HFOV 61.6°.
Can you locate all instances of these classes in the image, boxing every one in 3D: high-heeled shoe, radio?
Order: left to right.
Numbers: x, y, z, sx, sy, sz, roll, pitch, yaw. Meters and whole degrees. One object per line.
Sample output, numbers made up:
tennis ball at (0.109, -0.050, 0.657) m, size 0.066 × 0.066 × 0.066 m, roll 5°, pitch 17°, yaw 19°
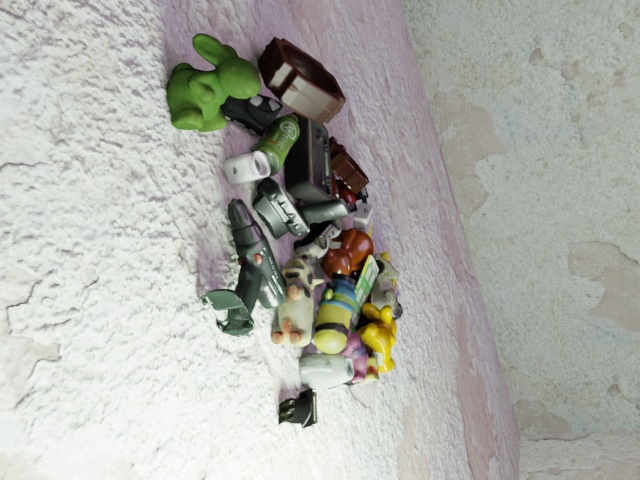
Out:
high-heeled shoe at (-0.165, -0.299, 1.174) m, size 0.145 × 0.086 × 0.249 m, roll 37°, pitch 17°, yaw -10°
radio at (-0.029, -0.206, 1.369) m, size 0.131 × 0.073 × 0.229 m, roll 35°, pitch 48°, yaw -54°

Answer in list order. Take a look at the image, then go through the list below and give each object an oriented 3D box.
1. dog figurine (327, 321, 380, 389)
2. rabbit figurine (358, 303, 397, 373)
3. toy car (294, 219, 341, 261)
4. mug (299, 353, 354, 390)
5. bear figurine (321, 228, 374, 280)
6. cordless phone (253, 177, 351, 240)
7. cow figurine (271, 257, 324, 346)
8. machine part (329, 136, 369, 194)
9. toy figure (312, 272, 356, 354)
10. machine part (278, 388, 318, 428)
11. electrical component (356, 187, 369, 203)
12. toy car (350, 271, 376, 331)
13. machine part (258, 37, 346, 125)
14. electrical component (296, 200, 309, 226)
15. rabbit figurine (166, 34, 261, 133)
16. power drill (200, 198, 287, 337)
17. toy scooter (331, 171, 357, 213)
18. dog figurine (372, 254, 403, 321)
dog figurine at (0.064, 0.244, 1.311) m, size 0.191 × 0.109 × 0.219 m, roll 22°, pitch 56°, yaw -59°
rabbit figurine at (0.150, 0.245, 1.430) m, size 0.173 × 0.122 × 0.162 m, roll -27°, pitch 114°, yaw -57°
toy car at (-0.003, -0.004, 1.325) m, size 0.056 × 0.074 × 0.202 m, roll 65°, pitch 28°, yaw -15°
mug at (0.013, 0.282, 1.182) m, size 0.109 × 0.107 × 0.081 m, roll 41°, pitch 41°, yaw -54°
bear figurine at (0.054, 0.048, 1.403) m, size 0.196 × 0.132 × 0.120 m, roll -34°, pitch 108°, yaw -44°
cordless phone at (-0.038, -0.079, 1.161) m, size 0.146 × 0.184 × 0.089 m, roll 58°, pitch 36°, yaw -36°
cow figurine at (-0.046, 0.131, 1.160) m, size 0.127 × 0.086 × 0.195 m, roll 27°, pitch 57°, yaw -59°
machine part at (0.068, -0.209, 1.502) m, size 0.179 × 0.056 × 0.179 m, roll 46°, pitch 14°, yaw -15°
toy figure at (0.033, 0.161, 1.193) m, size 0.089 × 0.082 × 0.180 m, roll 129°, pitch -18°, yaw -70°
machine part at (-0.041, 0.353, 1.121) m, size 0.138 × 0.039 × 0.084 m, roll 24°, pitch 65°, yaw -62°
electrical component at (0.118, -0.142, 1.671) m, size 0.075 × 0.048 × 0.119 m, roll -16°, pitch 93°, yaw -64°
toy car at (0.117, 0.169, 1.506) m, size 0.089 × 0.053 × 0.202 m, roll 13°, pitch 73°, yaw -50°
machine part at (-0.046, -0.383, 1.305) m, size 0.201 × 0.087 × 0.201 m, roll 21°, pitch 34°, yaw -35°
electrical component at (-0.048, -0.051, 1.315) m, size 0.063 × 0.021 × 0.094 m, roll 54°, pitch 33°, yaw -41°
rabbit figurine at (-0.182, -0.285, 0.978) m, size 0.121 × 0.170 × 0.159 m, roll 3°, pitch 76°, yaw -64°
power drill at (-0.147, 0.062, 1.005) m, size 0.207 × 0.086 × 0.231 m, roll -75°, pitch 146°, yaw -57°
toy scooter at (0.038, -0.130, 1.475) m, size 0.184 × 0.075 × 0.135 m, roll -16°, pitch 89°, yaw -61°
dog figurine at (0.198, 0.150, 1.646) m, size 0.190 × 0.121 × 0.172 m, roll 49°, pitch 51°, yaw -59°
